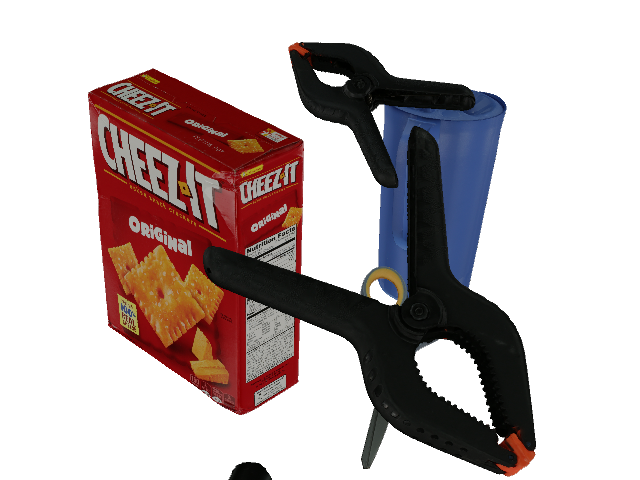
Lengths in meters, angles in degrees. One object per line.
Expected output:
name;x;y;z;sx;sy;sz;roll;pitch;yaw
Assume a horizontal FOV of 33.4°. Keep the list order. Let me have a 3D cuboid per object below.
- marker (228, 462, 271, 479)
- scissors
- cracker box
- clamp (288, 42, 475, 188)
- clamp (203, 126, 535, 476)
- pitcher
marker;-0.045;0.126;0.420;0.020;0.020;0.121;0;24;18
scissors;0.050;0.094;0.910;0.096;0.201;0.016;31;-36;12
cracker box;-0.094;0.002;0.794;0.164;0.214;0.072;28;41;35
clamp;0.048;-0.130;0.940;0.120;0.172;0.039;-35;-25;-21
clamp;0.042;0.047;0.610;0.164;0.210;0.036;-25;-19;-15
pitcher;0.123;-0.047;1.203;0.149;0.243;0.145;-6;27;-19
